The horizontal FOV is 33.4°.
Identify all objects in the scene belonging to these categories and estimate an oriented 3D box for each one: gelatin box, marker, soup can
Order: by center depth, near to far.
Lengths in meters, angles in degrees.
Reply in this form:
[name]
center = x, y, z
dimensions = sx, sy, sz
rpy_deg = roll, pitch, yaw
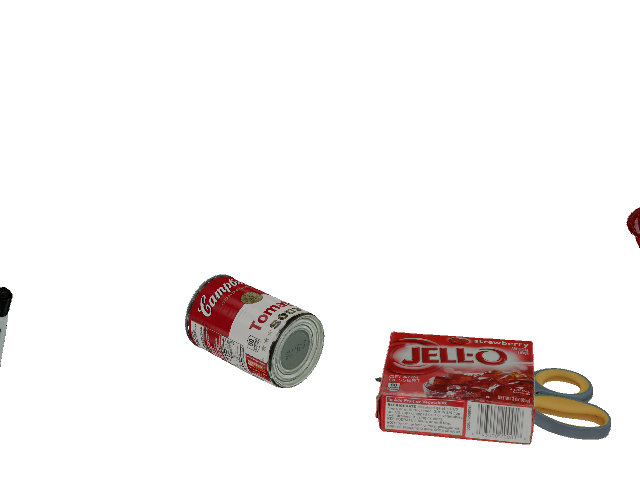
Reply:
[gelatin box]
center = 0.081, 0.085, 0.631
dimensions = 0.089, 0.030, 0.073
rpy_deg = 4, 25, 9
[soup can]
center = -0.056, 0.077, 0.904
dimensions = 0.102, 0.068, 0.068
rpy_deg = 21, 13, 37
[marker]
center = -0.317, 0.095, 1.042
dimensions = 0.020, 0.121, 0.020
rpy_deg = 14, 32, -9

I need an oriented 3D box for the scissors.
[scissors]
center = 0.157, 0.128, 0.943
dimensions = 0.202, 0.016, 0.096
rpy_deg = 15, 28, 13

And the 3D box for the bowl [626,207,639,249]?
[bowl]
center = 0.406, 0.007, 1.130
dimensions = 0.162, 0.055, 0.162
rpy_deg = -3, 23, 1
